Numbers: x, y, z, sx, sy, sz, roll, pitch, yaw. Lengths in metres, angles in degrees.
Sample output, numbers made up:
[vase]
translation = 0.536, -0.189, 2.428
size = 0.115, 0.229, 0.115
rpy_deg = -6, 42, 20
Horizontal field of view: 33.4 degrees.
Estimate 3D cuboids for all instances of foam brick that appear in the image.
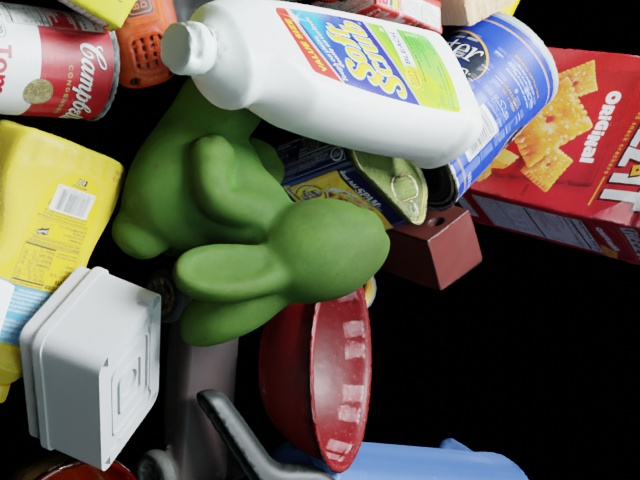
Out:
[foam brick]
translation = 0.087, 0.001, 0.900
size = 0.052, 0.078, 0.051
rpy_deg = -34, 122, -29

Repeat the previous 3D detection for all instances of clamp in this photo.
[clamp]
translation = -0.044, 0.198, 0.761
size = 0.171, 0.039, 0.120
rpy_deg = 35, 77, -14

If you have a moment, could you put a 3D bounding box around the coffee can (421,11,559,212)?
[coffee can]
translation = 0.114, -0.107, 0.878
size = 0.140, 0.103, 0.102
rpy_deg = -46, 126, -22

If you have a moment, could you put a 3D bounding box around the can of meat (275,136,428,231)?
[can of meat]
translation = 0.021, -0.044, 0.819
size = 0.102, 0.084, 0.057
rpy_deg = 43, 42, -38

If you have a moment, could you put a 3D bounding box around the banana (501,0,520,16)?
[banana]
translation = 0.157, -0.270, 0.919
size = 0.069, 0.037, 0.198
rpy_deg = -11, 108, -22

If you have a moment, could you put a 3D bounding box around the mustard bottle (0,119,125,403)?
[mustard bottle]
translation = -0.195, 0.027, 0.682
size = 0.096, 0.058, 0.191
rpy_deg = 22, 87, -57

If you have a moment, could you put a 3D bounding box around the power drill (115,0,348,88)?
[power drill]
translation = -0.071, -0.209, 0.704
size = 0.187, 0.057, 0.184
rpy_deg = -18, 113, -17

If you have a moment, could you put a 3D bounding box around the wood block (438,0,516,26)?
[wood block]
translation = 0.092, -0.279, 0.823
size = 0.090, 0.091, 0.206
rpy_deg = -32, 120, -30

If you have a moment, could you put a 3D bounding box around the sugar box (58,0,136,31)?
[sugar box]
translation = -0.172, -0.205, 0.609
size = 0.176, 0.048, 0.093
rpy_deg = 28, 88, -22

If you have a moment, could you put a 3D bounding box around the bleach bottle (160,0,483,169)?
[bleach bottle]
translation = 0.003, -0.103, 0.697
size = 0.250, 0.068, 0.102
rpy_deg = -1, 64, -49

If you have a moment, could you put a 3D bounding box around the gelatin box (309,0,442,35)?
[gelatin box]
translation = 0.036, -0.163, 0.807
size = 0.073, 0.089, 0.030
rpy_deg = 12, 70, -42

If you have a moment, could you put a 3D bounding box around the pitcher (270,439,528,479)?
[pitcher]
translation = 0.068, 0.245, 0.908
size = 0.242, 0.149, 0.145
rpy_deg = 17, 91, -38

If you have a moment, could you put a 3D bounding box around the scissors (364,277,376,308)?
[scissors]
translation = -0.006, 0.001, 0.862
size = 0.096, 0.016, 0.202
rpy_deg = -27, 118, -28

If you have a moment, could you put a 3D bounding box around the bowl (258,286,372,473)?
[bowl]
translation = -0.006, 0.096, 0.817
size = 0.162, 0.055, 0.162
rpy_deg = -1, 90, -73

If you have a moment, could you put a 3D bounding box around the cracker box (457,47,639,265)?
[cracker box]
translation = 0.234, -0.078, 0.911
size = 0.072, 0.214, 0.164
rpy_deg = 43, 73, -39

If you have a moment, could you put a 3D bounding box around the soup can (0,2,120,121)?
[soup can]
translation = -0.183, -0.109, 0.651
size = 0.102, 0.069, 0.068
rpy_deg = -1, 102, -39
